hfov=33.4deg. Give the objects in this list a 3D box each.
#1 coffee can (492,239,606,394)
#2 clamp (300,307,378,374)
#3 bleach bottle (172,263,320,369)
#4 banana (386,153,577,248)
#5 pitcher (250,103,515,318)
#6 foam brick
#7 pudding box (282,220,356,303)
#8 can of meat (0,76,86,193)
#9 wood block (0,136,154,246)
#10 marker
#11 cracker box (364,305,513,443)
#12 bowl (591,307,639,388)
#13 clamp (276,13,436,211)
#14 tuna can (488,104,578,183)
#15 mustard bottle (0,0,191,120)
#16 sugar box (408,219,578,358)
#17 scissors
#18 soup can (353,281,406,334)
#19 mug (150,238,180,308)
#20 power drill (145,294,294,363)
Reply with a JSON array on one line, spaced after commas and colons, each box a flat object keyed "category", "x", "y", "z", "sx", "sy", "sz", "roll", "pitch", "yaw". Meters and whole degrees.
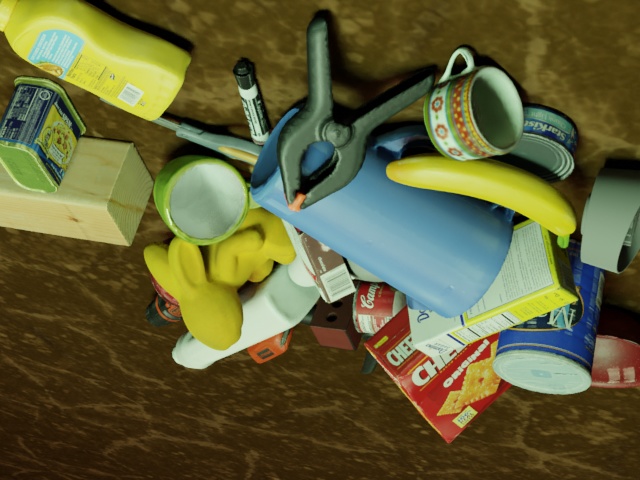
[{"category": "coffee can", "x": 0.247, "y": 0.081, "z": 1.144, "sx": 0.103, "sy": 0.140, "sz": 0.103, "roll": 12, "pitch": 155, "yaw": 6}, {"category": "clamp", "x": 0.064, "y": 0.116, "z": 1.439, "sx": 0.164, "sy": 0.036, "sz": 0.210, "roll": 33, "pitch": 147, "yaw": -21}, {"category": "bleach bottle", "x": -0.110, "y": 0.108, "z": 1.392, "sx": 0.068, "sy": 0.102, "sz": 0.251, "roll": 49, "pitch": 135, "yaw": -10}, {"category": "banana", "x": 0.159, "y": -0.042, "z": 0.967, "sx": 0.197, "sy": 0.037, "sz": 0.070, "roll": 22, "pitch": 134, "yaw": -13}, {"category": "pitcher", "x": 0.064, "y": -0.040, "z": 1.037, "sx": 0.242, "sy": 0.149, "sz": 0.145, "roll": 28, "pitch": 167, "yaw": -19}, {"category": "foam brick", "x": 0.029, "y": 0.094, "z": 1.362, "sx": 0.053, "sy": 0.078, "sz": 0.051, "roll": 5, "pitch": 144, "yaw": 25}, {"category": "pudding box", "x": -0.008, "y": 0.002, "z": 1.160, "sx": 0.039, "sy": 0.090, "sz": 0.113, "roll": -27, "pitch": 131, "yaw": -7}, {"category": "can of meat", "x": -0.298, "y": -0.109, "z": 1.128, "sx": 0.057, "sy": 0.084, "sz": 0.102, "roll": 9, "pitch": 154, "yaw": 13}, {"category": "wood block", "x": -0.309, "y": -0.064, "z": 1.218, "sx": 0.206, "sy": 0.090, "sz": 0.091, "roll": 9, "pitch": 153, "yaw": 14}, {"category": "marker", "x": -0.065, "y": -0.132, "z": 1.026, "sx": 0.020, "sy": 0.020, "sz": 0.121, "roll": 10, "pitch": 154, "yaw": 12}, {"category": "cracker box", "x": 0.164, "y": 0.132, "z": 1.263, "sx": 0.072, "sy": 0.164, "sz": 0.213, "roll": 44, "pitch": 175, "yaw": 37}, {"category": "bowl", "x": 0.332, "y": 0.123, "z": 1.279, "sx": 0.162, "sy": 0.055, "sz": 0.162, "roll": 11, "pitch": 153, "yaw": 5}, {"category": "clamp", "x": 0.023, "y": -0.100, "z": 0.928, "sx": 0.120, "sy": 0.039, "sz": 0.172, "roll": 17, "pitch": 114, "yaw": -8}, {"category": "tuna can", "x": 0.188, "y": -0.086, "z": 0.962, "sx": 0.086, "sy": 0.033, "sz": 0.086, "roll": 13, "pitch": 155, "yaw": 6}, {"category": "mustard bottle", "x": -0.220, "y": -0.179, "z": 0.970, "sx": 0.191, "sy": 0.058, "sz": 0.096, "roll": 24, "pitch": 154, "yaw": -19}, {"category": "sugar box", "x": 0.175, "y": 0.050, "z": 1.117, "sx": 0.176, "sy": 0.093, "sz": 0.048, "roll": -27, "pitch": 140, "yaw": 31}, {"category": "scissors", "x": -0.127, "y": -0.105, "z": 1.116, "sx": 0.202, "sy": 0.016, "sz": 0.096, "roll": 19, "pitch": 169, "yaw": 15}, {"category": "soup can", "x": 0.099, "y": 0.085, "z": 1.320, "sx": 0.102, "sy": 0.068, "sz": 0.068, "roll": 3, "pitch": 152, "yaw": 23}, {"category": "mug", "x": -0.143, "y": 0.030, "z": 1.336, "sx": 0.117, "sy": 0.093, "sz": 0.082, "roll": -4, "pitch": 167, "yaw": -43}, {"category": "power drill", "x": -0.145, "y": 0.115, "z": 1.529, "sx": 0.187, "sy": 0.057, "sz": 0.185, "roll": 25, "pitch": 153, "yaw": -20}]
